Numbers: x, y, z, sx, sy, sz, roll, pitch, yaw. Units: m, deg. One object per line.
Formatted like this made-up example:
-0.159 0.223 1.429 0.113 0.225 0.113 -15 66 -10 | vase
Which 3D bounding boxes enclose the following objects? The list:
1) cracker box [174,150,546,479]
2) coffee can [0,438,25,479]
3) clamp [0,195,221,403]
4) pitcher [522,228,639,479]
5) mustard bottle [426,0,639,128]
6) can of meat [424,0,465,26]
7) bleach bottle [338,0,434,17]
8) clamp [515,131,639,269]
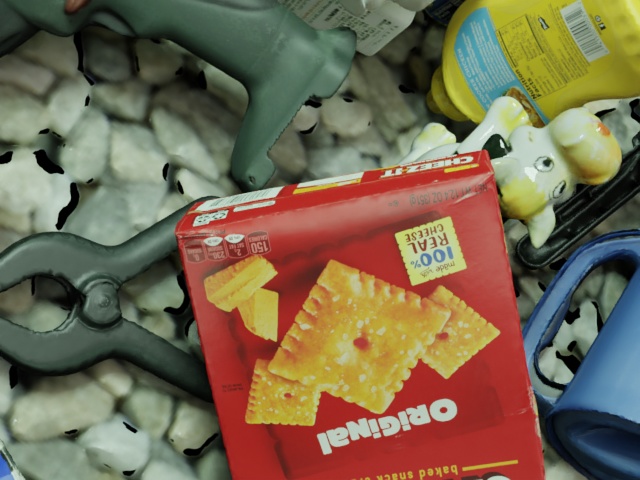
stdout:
0.028 0.073 0.566 0.164 0.072 0.214 -10 103 8 | cracker box
-0.200 0.167 0.505 0.140 0.103 0.103 -25 92 -24 | coffee can
-0.118 0.044 0.595 0.171 0.039 0.120 -10 83 -24 | clamp
0.248 0.051 0.705 0.149 0.145 0.242 45 64 -25 | pitcher
0.127 -0.112 0.636 0.058 0.192 0.096 -36 98 -33 | mustard bottle
0.113 -0.196 0.702 0.057 0.084 0.102 20 75 -19 | can of meat
0.110 -0.200 0.612 0.250 0.102 0.068 -38 56 -17 | bleach bottle
0.232 -0.069 0.709 0.209 0.165 0.036 -28 69 -32 | clamp
